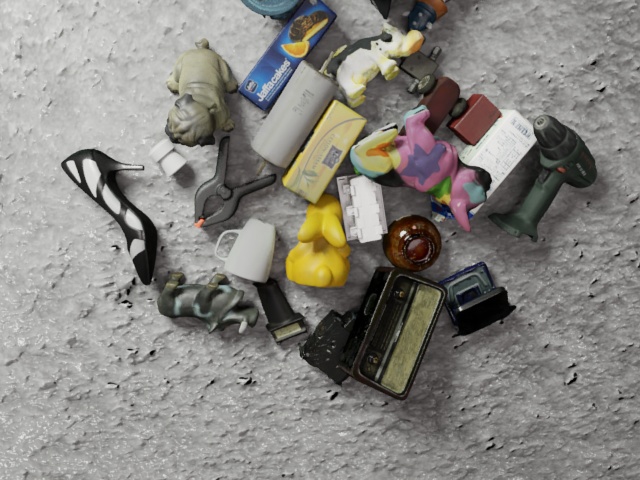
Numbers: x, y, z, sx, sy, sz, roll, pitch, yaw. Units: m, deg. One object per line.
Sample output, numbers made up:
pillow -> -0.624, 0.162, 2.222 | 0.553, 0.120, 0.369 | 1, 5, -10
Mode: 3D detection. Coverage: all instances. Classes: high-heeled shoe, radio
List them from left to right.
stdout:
high-heeled shoe -> -0.373, -0.036, 0.949 | 0.145, 0.086, 0.248 | -2, 100, -2
radio -> 0.136, 0.169, 1.014 | 0.131, 0.073, 0.229 | 26, 80, -17

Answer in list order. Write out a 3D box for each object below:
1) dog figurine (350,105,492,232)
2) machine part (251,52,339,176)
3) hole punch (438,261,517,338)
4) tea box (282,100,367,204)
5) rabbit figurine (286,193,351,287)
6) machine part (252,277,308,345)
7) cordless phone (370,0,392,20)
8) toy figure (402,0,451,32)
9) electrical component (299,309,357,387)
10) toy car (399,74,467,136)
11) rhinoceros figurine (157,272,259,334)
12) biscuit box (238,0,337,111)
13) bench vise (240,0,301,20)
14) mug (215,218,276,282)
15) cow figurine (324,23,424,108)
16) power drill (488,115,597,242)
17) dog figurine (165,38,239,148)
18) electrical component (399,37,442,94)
dog figurine -> 0.176, -0.103, 0.904 | 0.191, 0.108, 0.219 | -29, 100, 10
machine part -> -0.043, -0.210, 0.909 | 0.079, 0.079, 0.243 | 32, 108, -12
hole punch -> 0.303, 0.117, 1.060 | 0.142, 0.092, 0.115 | -28, 136, -1
tea box -> 0.003, -0.157, 0.945 | 0.068, 0.098, 0.169 | 31, 98, -13
rabbit figurine -> -0.002, -0.003, 0.970 | 0.122, 0.162, 0.173 | 7, 86, 5
machine part -> -0.081, 0.135, 1.043 | 0.084, 0.039, 0.138 | -23, 107, 9
cordless phone -> 0.140, -0.452, 0.848 | 0.184, 0.147, 0.088 | -35, 124, 17
toy figure -> 0.204, -0.420, 0.917 | 0.057, 0.064, 0.154 | 19, 111, -48
electrical component -> 0.041, 0.206, 1.062 | 0.115, 0.058, 0.134 | 38, 98, -15
toy car -> 0.178, -0.201, 0.971 | 0.089, 0.053, 0.202 | 27, 106, -21
rhinoceros figurine -> -0.209, 0.123, 1.007 | 0.190, 0.073, 0.112 | 10, 102, -8
biscuit box -> -0.057, -0.316, 0.916 | 0.063, 0.059, 0.202 | 37, 98, -13
bench vise -> -0.087, -0.434, 0.802 | 0.129, 0.241, 0.223 | -18, 121, -4
mug -> -0.132, 0.012, 0.989 | 0.109, 0.081, 0.107 | 21, 90, -4
cow figurine -> 0.092, -0.317, 0.927 | 0.167, 0.068, 0.098 | -38, 81, 4
power drill -> 0.397, -0.104, 0.973 | 0.232, 0.086, 0.207 | 13, 110, -41
dog figurine -> -0.194, -0.238, 0.856 | 0.121, 0.191, 0.172 | -12, 104, -2
electrical component -> 0.174, -0.311, 0.960 | 0.063, 0.021, 0.094 | 30, 101, -12
